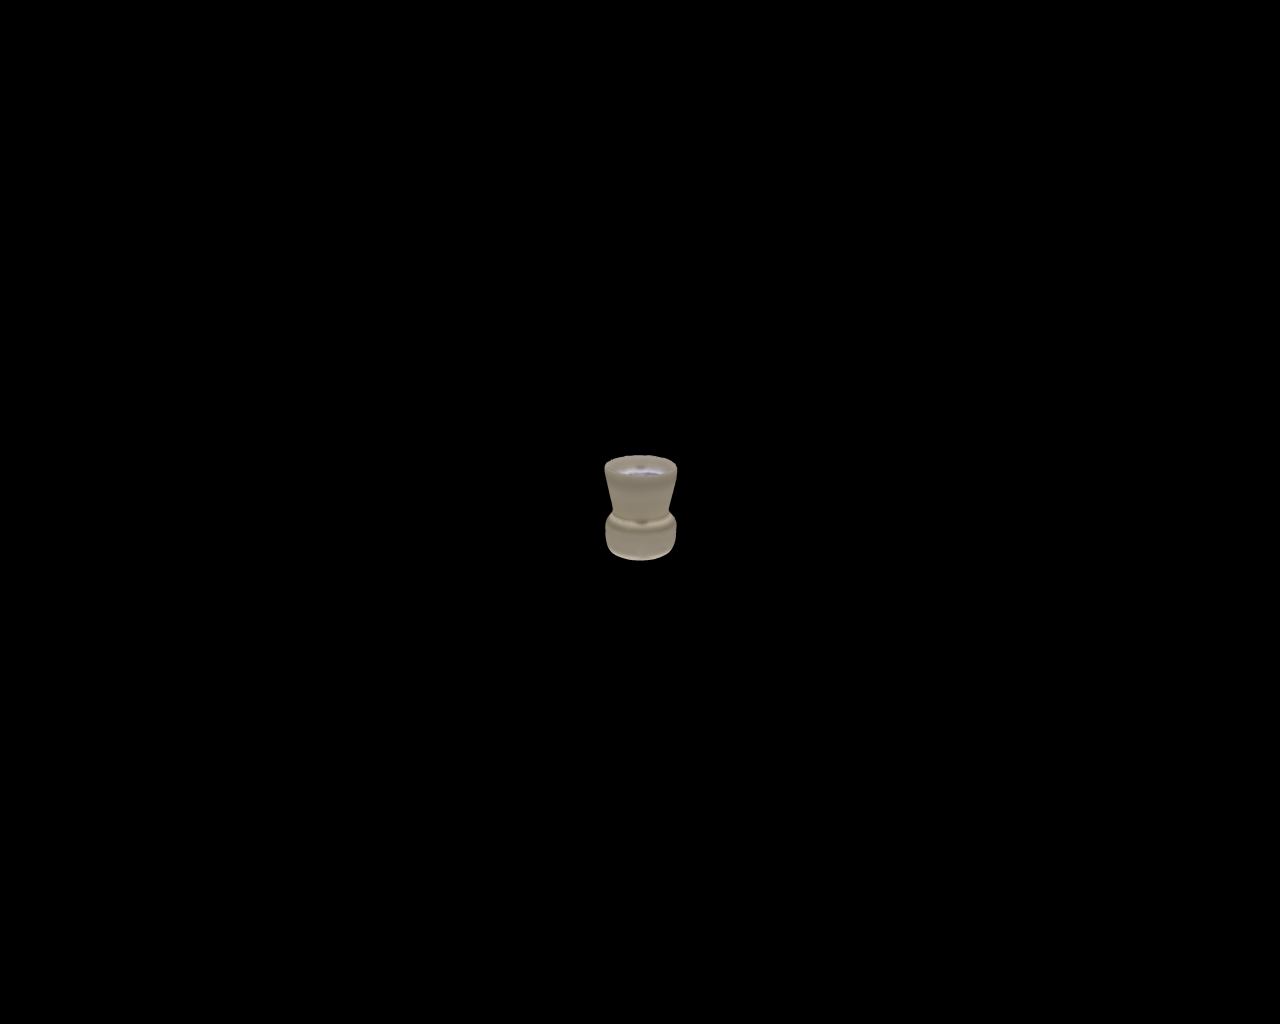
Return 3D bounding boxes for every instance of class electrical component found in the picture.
[{"bbox_3d":[0.001,-0.003,0.650,0.045,0.055,0.045,0,19,0],"label":"electrical component"}]
